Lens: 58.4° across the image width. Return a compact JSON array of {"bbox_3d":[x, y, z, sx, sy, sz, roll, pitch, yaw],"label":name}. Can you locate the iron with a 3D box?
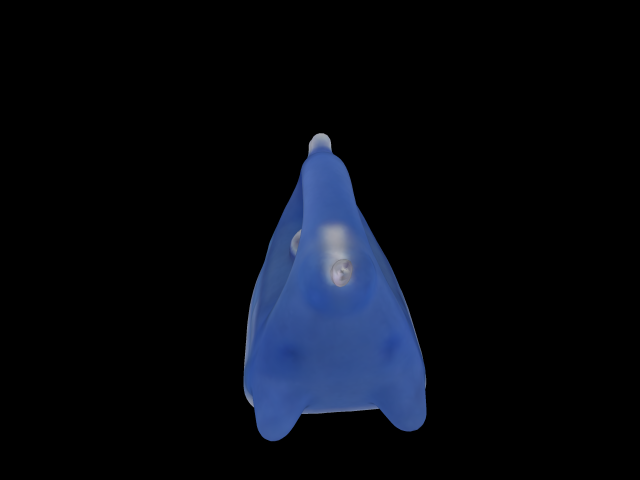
[{"bbox_3d":[0.004,0.001,0.400,0.118,0.141,0.258,-3,37,-4],"label":"iron"}]
